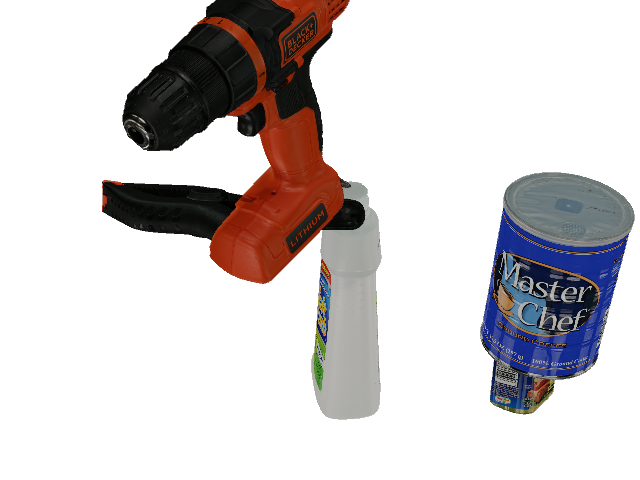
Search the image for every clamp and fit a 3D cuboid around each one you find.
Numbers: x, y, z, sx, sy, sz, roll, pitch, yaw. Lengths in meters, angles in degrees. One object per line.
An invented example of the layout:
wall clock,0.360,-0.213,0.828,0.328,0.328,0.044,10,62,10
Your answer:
clamp,-0.087,-0.019,0.826,0.210,0.036,0.164,8,13,19

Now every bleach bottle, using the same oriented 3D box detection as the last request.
bleach bottle,0.027,0.051,1.022,0.068,0.251,0.102,-3,37,-5

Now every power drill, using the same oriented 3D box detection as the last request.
power drill,-0.042,-0.063,0.660,0.057,0.188,0.184,27,53,25

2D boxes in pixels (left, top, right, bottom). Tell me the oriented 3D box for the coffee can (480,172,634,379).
coffee can,0.193,0.029,0.883,0.103,0.140,0.103,3,34,-2

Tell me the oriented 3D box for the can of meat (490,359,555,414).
can of meat,0.228,0.137,1.187,0.058,0.084,0.101,12,16,29
